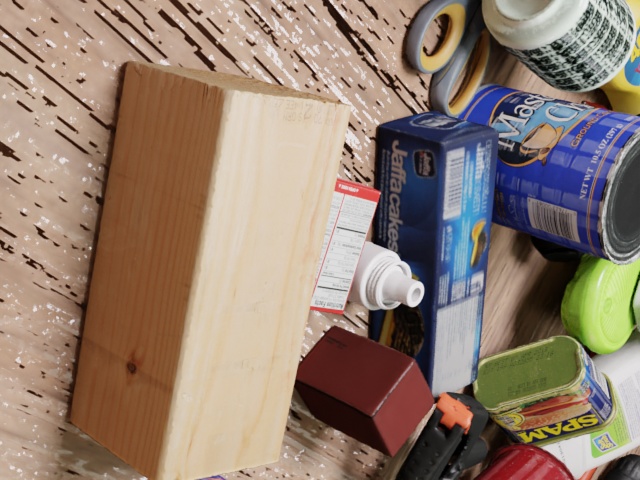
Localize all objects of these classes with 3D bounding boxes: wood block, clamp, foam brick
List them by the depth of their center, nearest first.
[{"bbox_3d":[-0.063,0.015,0.582,0.090,0.091,0.206,-1,107,-47],"label":"wood block"},{"bbox_3d":[0.030,0.103,0.732,0.053,0.078,0.051,-47,134,-23],"label":"foam brick"},{"bbox_3d":[0.094,0.170,0.822,0.164,0.036,0.210,-41,156,-34],"label":"clamp"}]

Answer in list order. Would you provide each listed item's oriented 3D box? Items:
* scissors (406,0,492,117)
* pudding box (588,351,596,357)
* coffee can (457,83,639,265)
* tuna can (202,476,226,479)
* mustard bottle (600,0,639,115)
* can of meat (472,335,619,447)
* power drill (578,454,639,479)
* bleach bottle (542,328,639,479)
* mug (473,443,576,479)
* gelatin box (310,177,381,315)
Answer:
[{"bbox_3d":[0.112,-0.186,0.744,0.096,0.016,0.202,15,95,-51],"label":"scissors"},{"bbox_3d":[0.303,0.144,1.081,0.113,0.039,0.090,34,81,-49],"label":"pudding box"},{"bbox_3d":[0.170,-0.050,0.771,0.102,0.141,0.103,-22,121,-41],"label":"coffee can"},{"bbox_3d":[-0.084,0.188,0.678,0.085,0.034,0.086,-22,122,-41],"label":"tuna can"},{"bbox_3d":[0.255,-0.164,0.879,0.191,0.058,0.096,34,78,-49],"label":"mustard bottle"},{"bbox_3d":[0.190,0.129,0.906,0.083,0.102,0.057,46,32,-44],"label":"can of meat"},{"bbox_3d":[0.271,0.262,1.084,0.184,0.057,0.187,-51,137,-20],"label":"power drill"},{"bbox_3d":[0.268,0.147,0.990,0.250,0.068,0.102,-24,99,-19],"label":"bleach bottle"},{"bbox_3d":[0.161,0.240,0.892,0.081,0.093,0.117,-24,112,-47],"label":"mug"},{"bbox_3d":[-0.005,0.001,0.687,0.073,0.030,0.089,11,98,-51],"label":"gelatin box"}]
